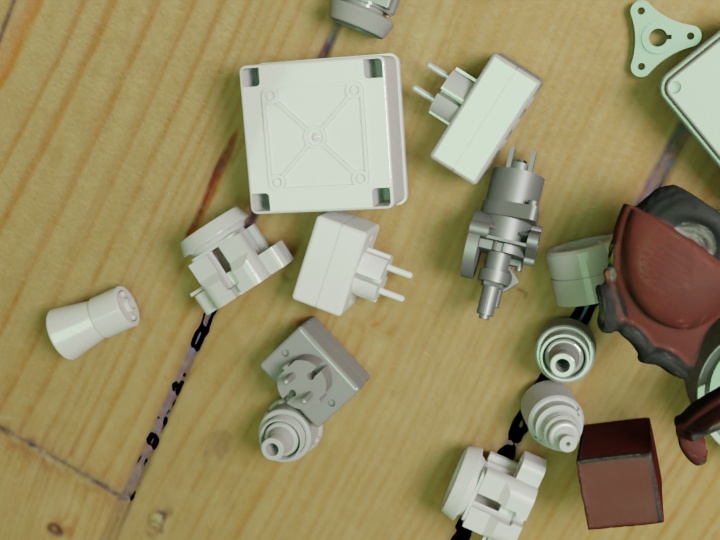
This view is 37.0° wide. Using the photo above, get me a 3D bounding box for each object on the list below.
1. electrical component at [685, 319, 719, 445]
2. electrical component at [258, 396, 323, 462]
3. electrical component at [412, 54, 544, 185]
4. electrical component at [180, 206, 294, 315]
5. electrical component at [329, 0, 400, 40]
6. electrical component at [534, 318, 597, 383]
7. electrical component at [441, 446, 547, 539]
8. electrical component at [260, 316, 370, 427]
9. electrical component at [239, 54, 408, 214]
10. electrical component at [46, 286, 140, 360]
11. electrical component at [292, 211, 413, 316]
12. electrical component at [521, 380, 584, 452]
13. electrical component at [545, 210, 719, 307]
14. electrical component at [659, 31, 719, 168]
[{"bbox_3d":[0.279,0.081,0.733,0.108,0.060,0.108,3,101,13],"label":"electrical component"},{"bbox_3d":[-0.058,0.126,0.821,0.048,0.062,0.048,3,101,13],"label":"electrical component"},{"bbox_3d":[0.073,-0.116,0.751,0.076,0.047,0.083,33,106,4],"label":"electrical component"},{"bbox_3d":[-0.098,-0.011,0.808,0.078,0.058,0.057,-32,94,17],"label":"electrical component"},{"bbox_3d":[0.007,-0.195,0.754,0.066,0.048,0.055,23,97,8],"label":"electrical component"},{"bbox_3d":[0.145,0.059,0.760,0.043,0.062,0.043,2,101,13],"label":"electrical component"},{"bbox_3d":[0.096,0.165,0.795,0.057,0.058,0.078,23,105,5],"label":"electrical component"},{"bbox_3d":[-0.038,0.080,0.800,0.047,0.077,0.065,-43,88,17],"label":"electrical component"},{"bbox_3d":[-0.025,-0.097,0.774,0.109,0.056,0.108,-2,100,14],"label":"electrical component"},{"bbox_3d":[-0.209,0.039,0.853,0.065,0.044,0.044,-23,94,12],"label":"electrical component"},{"bbox_3d":[0.000,0.000,0.791,0.077,0.047,0.065,20,104,9],"label":"electrical component"},{"bbox_3d":[0.140,0.108,0.766,0.040,0.078,0.040,0,105,-2],"label":"electrical component"},{"bbox_3d":[0.204,0.008,0.742,0.138,0.052,0.073,-12,98,15],"label":"electrical component"},{"bbox_3d":[0.258,-0.103,0.705,0.078,0.057,0.113,-39,90,17],"label":"electrical component"}]
